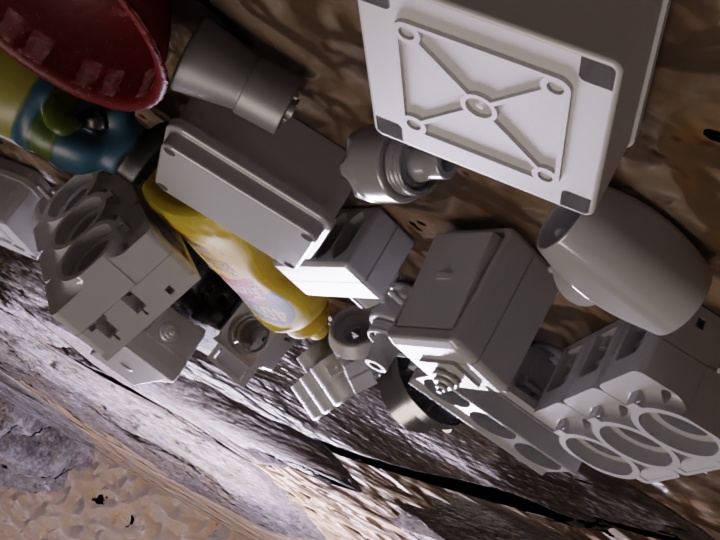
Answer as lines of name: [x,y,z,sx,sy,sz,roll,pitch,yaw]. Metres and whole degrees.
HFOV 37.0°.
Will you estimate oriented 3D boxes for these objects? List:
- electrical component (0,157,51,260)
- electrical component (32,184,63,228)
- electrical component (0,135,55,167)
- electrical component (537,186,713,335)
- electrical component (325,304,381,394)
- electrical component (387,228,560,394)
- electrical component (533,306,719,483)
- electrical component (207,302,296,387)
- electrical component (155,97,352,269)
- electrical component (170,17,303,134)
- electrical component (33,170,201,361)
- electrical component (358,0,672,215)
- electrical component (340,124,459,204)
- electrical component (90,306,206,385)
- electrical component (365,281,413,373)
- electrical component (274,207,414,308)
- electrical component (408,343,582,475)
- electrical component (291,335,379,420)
electrical component: [-0.340,-0.065,1.009,0.113,0.057,0.078,20,157,26]
electrical component: [-0.259,-0.049,0.955,0.077,0.044,0.079,18,156,30]
electrical component: [-0.225,-0.102,0.791,0.077,0.044,0.079,14,154,36]
electrical component: [0.125,-0.003,0.553,0.077,0.043,0.079,35,159,-11]
electrical component: [0.003,0.059,0.842,0.048,0.066,0.055,59,172,41]
electrical component: [0.062,0.026,0.626,0.061,0.096,0.062,43,156,-28]
electrical component: [0.177,0.079,0.643,0.089,0.061,0.150,32,159,-3]
electrical component: [-0.087,0.057,0.921,0.042,0.081,0.064,38,180,16]
electrical component: [-0.064,-0.058,0.659,0.113,0.057,0.078,32,159,-4]
electrical component: [-0.064,-0.103,0.585,0.065,0.044,0.044,28,159,-6]
electrical component: [-0.184,-0.016,0.786,0.061,0.089,0.150,47,-177,-33]
electrical component: [0.060,-0.086,0.433,0.109,0.056,0.108,24,158,17]
electrical component: [0.024,-0.056,0.568,0.062,0.043,0.043,5,147,46]
electrical component: [-0.183,0.061,0.921,0.062,0.061,0.096,41,157,-24]
electrical component: [0.025,0.042,0.760,0.048,0.062,0.048,26,159,11]
electrical component: [0.000,0.000,0.719,0.076,0.047,0.083,44,155,-30]
electrical component: [0.104,0.083,0.746,0.121,0.063,0.079,35,159,-13]
electrical component: [-0.031,0.082,0.943,0.073,0.052,0.138,55,159,5]
